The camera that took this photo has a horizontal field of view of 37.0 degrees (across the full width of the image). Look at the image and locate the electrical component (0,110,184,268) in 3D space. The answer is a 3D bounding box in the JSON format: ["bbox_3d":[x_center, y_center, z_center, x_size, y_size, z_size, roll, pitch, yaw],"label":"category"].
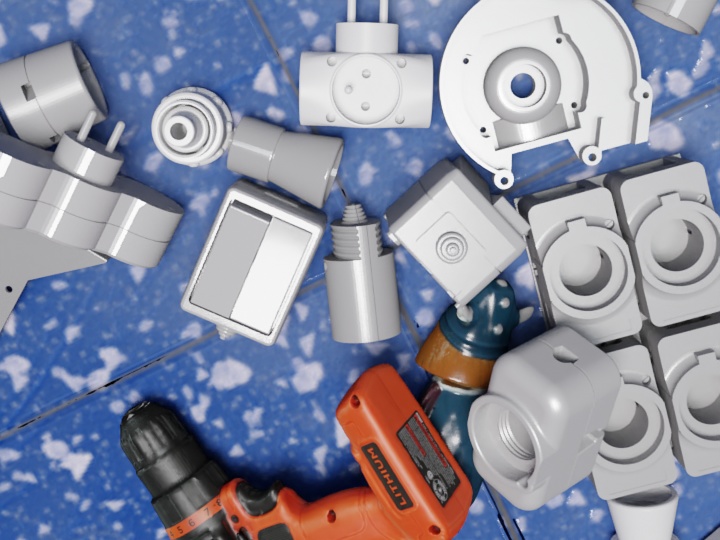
[{"bbox_3d":[-0.159,-0.055,0.615,0.138,0.052,0.073,19,103,-43],"label":"electrical component"}]

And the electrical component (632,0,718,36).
[{"bbox_3d":[0.197,-0.182,0.623,0.043,0.043,0.081,25,99,-4],"label":"electrical component"}]

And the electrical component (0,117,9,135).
[{"bbox_3d":[-0.251,-0.097,0.631,0.061,0.061,0.096,-16,100,3],"label":"electrical component"}]

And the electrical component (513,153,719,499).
[{"bbox_3d":[0.171,0.035,0.654,0.105,0.060,0.186,-15,100,3],"label":"electrical component"}]

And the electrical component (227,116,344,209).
[{"bbox_3d":[-0.047,-0.068,0.647,0.065,0.044,0.044,18,100,2],"label":"electrical component"}]

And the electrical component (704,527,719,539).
[{"bbox_3d":[0.258,0.197,0.657,0.078,0.113,0.057,-43,100,7],"label":"electrical component"}]

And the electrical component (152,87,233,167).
[{"bbox_3d":[-0.101,-0.083,0.632,0.048,0.062,0.048,0,100,0],"label":"electrical component"}]

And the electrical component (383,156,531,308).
[{"bbox_3d":[0.057,-0.025,0.625,0.061,0.096,0.061,-43,98,7],"label":"electrical component"}]

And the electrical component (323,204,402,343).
[{"bbox_3d":[0.000,0.000,0.657,0.043,0.043,0.081,-6,100,1],"label":"electrical component"}]

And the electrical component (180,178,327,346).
[{"bbox_3d":[-0.066,0.001,0.648,0.062,0.061,0.096,24,100,-4],"label":"electrical component"}]

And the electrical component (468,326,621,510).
[{"bbox_3d":[0.102,0.087,0.614,0.059,0.054,0.095,-22,136,-34],"label":"electrical component"}]

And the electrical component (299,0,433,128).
[{"bbox_3d":[0.004,-0.124,0.633,0.077,0.044,0.079,1,101,0],"label":"electrical component"}]

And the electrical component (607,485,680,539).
[{"bbox_3d":[0.182,0.168,0.686,0.045,0.045,0.055,-6,101,1],"label":"electrical component"}]

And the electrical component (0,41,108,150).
[{"bbox_3d":[-0.181,-0.103,0.634,0.047,0.055,0.055,-22,100,1],"label":"electrical component"}]
